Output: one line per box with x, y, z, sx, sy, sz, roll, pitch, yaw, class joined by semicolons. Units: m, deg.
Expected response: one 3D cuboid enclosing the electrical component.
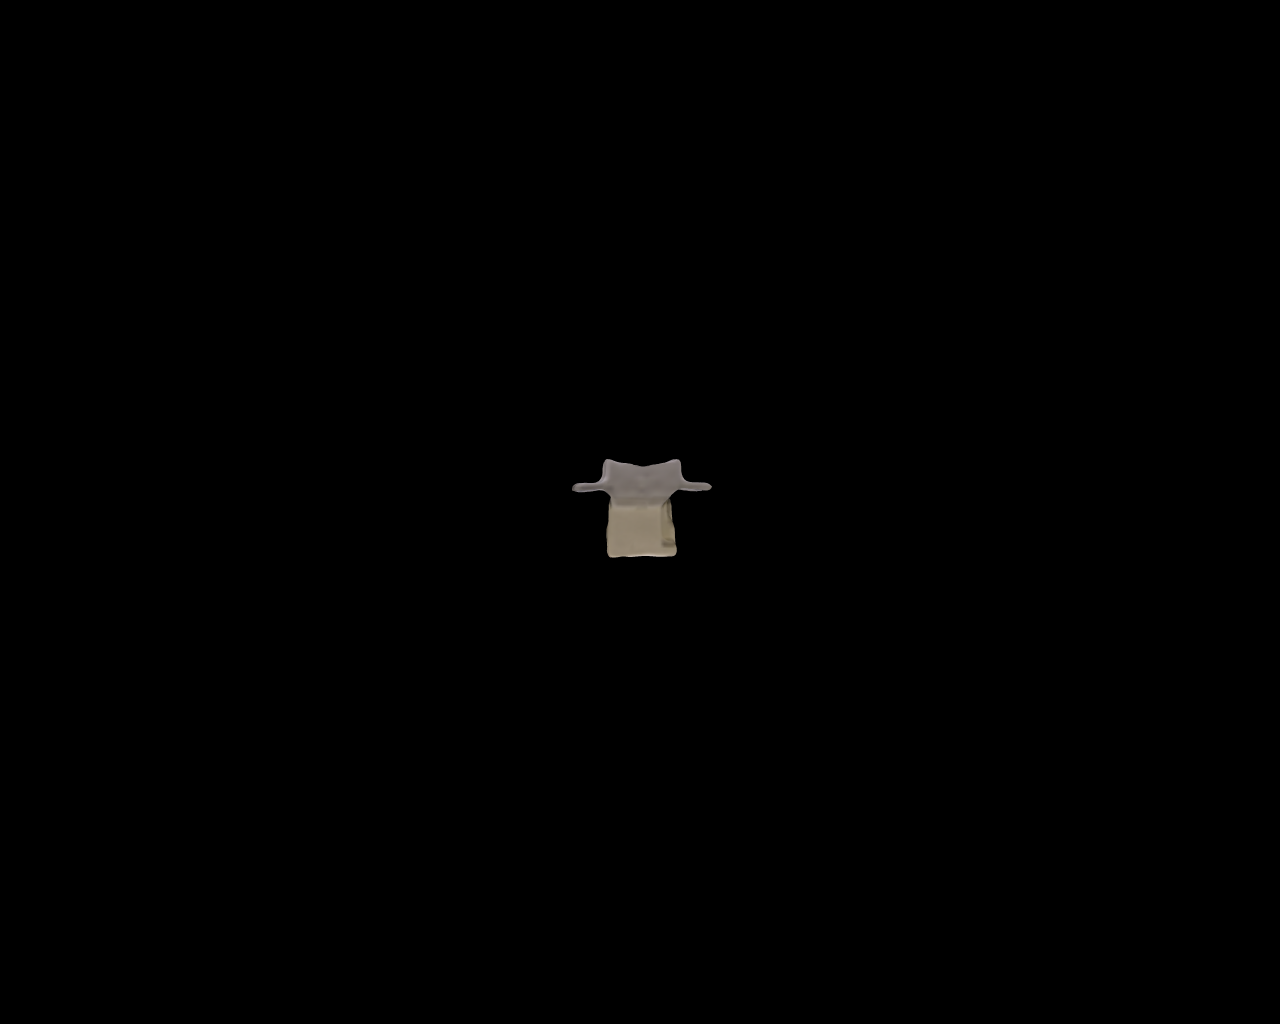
0.001;-0.003;0.650;0.081;0.063;0.042;0;0;-4;electrical component
